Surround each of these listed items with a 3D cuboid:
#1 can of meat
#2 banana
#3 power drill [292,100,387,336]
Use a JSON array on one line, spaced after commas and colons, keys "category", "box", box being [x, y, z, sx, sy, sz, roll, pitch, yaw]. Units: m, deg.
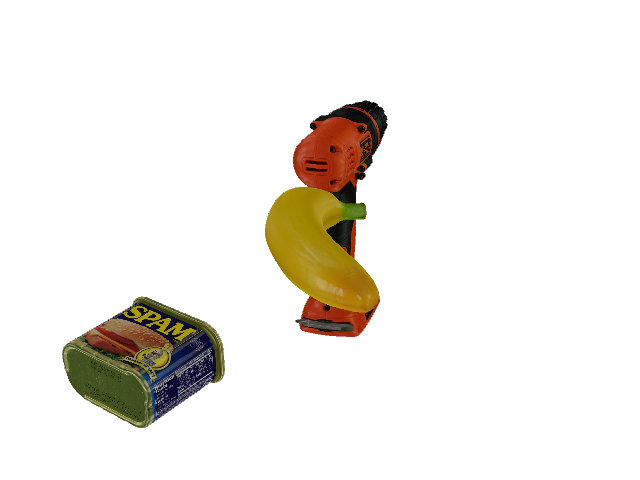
[{"category": "can of meat", "box": [-0.142, 0.096, 0.853, 0.102, 0.057, 0.083, 19, 34, 33]}, {"category": "banana", "box": [-0.001, -0.003, 0.679, 0.069, 0.037, 0.198, 0, 19, 1]}, {"category": "power drill", "box": [0.021, -0.023, 0.940, 0.057, 0.188, 0.184, 4, 19, 18]}]
